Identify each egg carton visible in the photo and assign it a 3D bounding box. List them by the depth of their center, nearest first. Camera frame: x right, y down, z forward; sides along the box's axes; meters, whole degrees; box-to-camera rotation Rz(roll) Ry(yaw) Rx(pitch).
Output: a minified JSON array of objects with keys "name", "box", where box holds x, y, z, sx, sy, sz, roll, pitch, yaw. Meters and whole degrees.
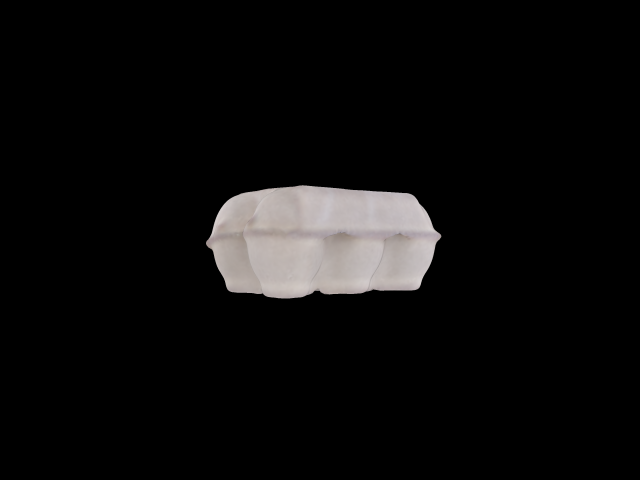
[{"name":"egg carton","box":[0.004,0.001,0.400,0.151,0.069,0.107,0,0,-37]}]
